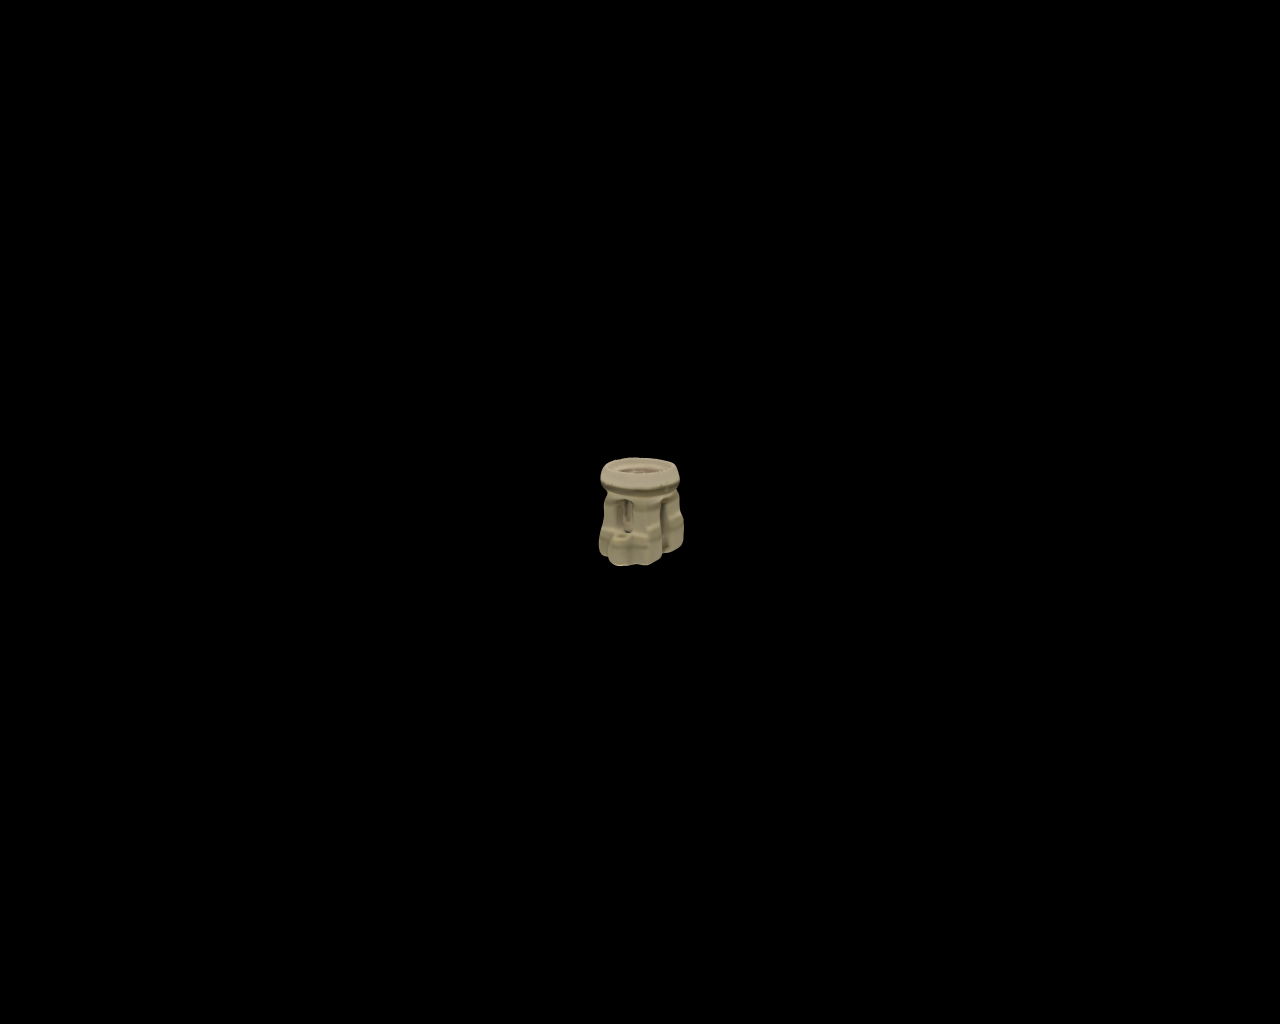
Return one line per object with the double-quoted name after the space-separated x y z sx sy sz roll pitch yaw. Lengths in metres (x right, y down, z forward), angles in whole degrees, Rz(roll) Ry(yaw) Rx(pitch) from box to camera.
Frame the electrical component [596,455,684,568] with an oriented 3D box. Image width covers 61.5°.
0.001 -0.003 0.650 0.048 0.055 0.066 11 21 30 "electrical component"
